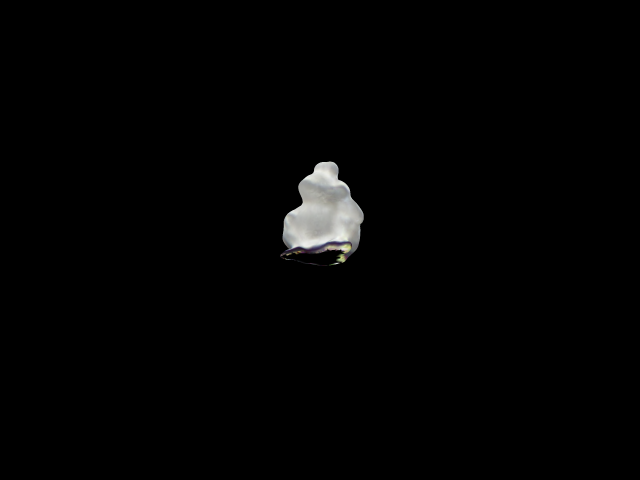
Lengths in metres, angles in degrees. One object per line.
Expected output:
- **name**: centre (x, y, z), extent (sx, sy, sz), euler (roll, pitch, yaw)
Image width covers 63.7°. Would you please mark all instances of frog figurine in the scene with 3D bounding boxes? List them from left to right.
- **frog figurine**: centre (0.003, -0.043, 0.850), extent (0.136, 0.162, 0.121), euler (-16, -28, 33)
